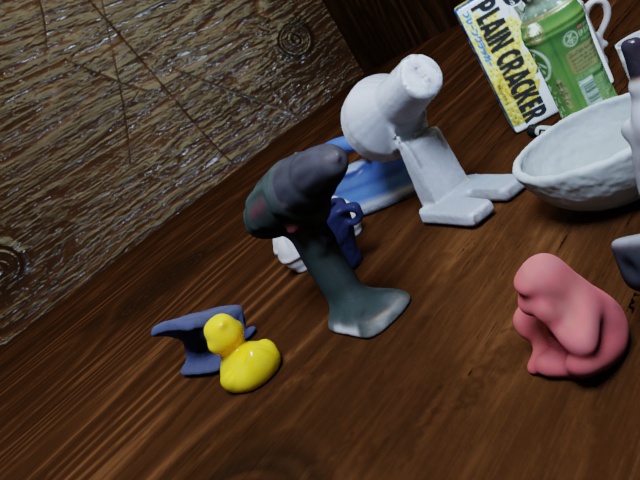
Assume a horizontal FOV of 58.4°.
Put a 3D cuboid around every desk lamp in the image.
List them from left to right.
[{"bbox_3d":[0.136,-0.135,0.761,0.118,0.214,0.202,-38,17,-15],"label":"desk lamp"}]

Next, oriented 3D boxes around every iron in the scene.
[{"bbox_3d":[0.067,-0.126,0.995,0.257,0.141,0.119,-17,23,43],"label":"iron"}]

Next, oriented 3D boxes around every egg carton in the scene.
[{"bbox_3d":[-0.006,-0.012,0.932,0.150,0.069,0.107,-35,16,-6],"label":"egg carton"}]

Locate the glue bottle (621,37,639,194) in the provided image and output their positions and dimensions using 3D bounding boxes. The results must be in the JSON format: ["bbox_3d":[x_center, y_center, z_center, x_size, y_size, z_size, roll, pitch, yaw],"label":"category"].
[{"bbox_3d":[0.255,-0.068,0.416,0.037,0.173,0.078,-35,17,-8],"label":"glue bottle"}]

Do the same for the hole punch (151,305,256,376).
[{"bbox_3d":[-0.162,0.124,0.793,0.108,0.091,0.101,-17,23,43],"label":"hole punch"}]

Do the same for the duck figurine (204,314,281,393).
[{"bbox_3d":[-0.100,0.127,0.677,0.078,0.086,0.104,-42,18,-27],"label":"duck figurine"}]

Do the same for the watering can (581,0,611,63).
[{"bbox_3d":[0.387,-0.353,0.956,0.173,0.194,0.101,-33,16,0],"label":"watering can"}]

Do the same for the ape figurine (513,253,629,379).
[{"bbox_3d":[0.164,0.049,0.394,0.076,0.092,0.078,-29,17,13],"label":"ape figurine"}]

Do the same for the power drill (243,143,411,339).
[{"bbox_3d":[0.006,0.002,0.618,0.076,0.209,0.229,-41,18,-26],"label":"power drill"}]

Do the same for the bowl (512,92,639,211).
[{"bbox_3d":[0.284,-0.078,0.566,0.167,0.075,0.167,-30,16,10],"label":"bowl"}]

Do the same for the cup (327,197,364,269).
[{"bbox_3d":[0.027,-0.003,0.796,0.117,0.095,0.092,-19,21,39],"label":"cup"}]

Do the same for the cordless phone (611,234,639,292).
[{"bbox_3d":[0.237,-0.033,0.329,0.147,0.185,0.094,-16,23,45],"label":"cordless phone"}]
